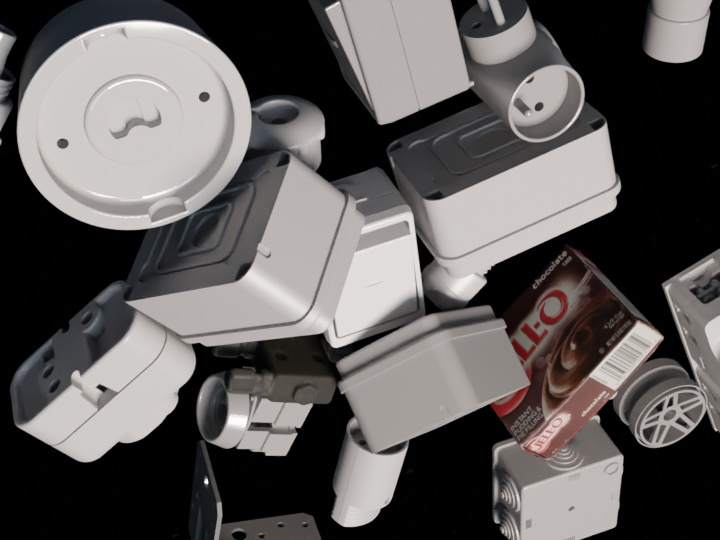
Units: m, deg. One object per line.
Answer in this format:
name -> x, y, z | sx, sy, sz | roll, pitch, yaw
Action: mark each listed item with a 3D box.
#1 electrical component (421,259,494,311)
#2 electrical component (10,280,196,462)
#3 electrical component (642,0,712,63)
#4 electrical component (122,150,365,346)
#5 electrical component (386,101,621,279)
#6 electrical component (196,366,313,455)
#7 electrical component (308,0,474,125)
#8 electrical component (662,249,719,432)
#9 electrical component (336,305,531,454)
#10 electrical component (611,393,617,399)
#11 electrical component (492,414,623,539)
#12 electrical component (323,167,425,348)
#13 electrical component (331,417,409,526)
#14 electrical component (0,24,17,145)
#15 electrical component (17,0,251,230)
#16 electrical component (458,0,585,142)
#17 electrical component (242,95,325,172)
electrical component -> 0.067, -0.004, 0.672 | 0.061, 0.035, 0.035 | -47, 128, 11
electrical component -> -0.144, 0.061, 0.615 | 0.095, 0.053, 0.059 | -41, 129, 8
electrical component -> 0.181, -0.151, 0.610 | 0.044, 0.044, 0.065 | -15, 133, -13
electrical component -> -0.060, -0.007, 0.556 | 0.113, 0.078, 0.057 | -10, 144, 45
electrical component -> 0.082, -0.053, 0.614 | 0.113, 0.078, 0.057 | -24, 127, -6
electrical component -> -0.068, 0.087, 0.673 | 0.055, 0.048, 0.066 | 8, 121, -36
electrical component -> 0.013, -0.121, 0.545 | 0.061, 0.061, 0.096 | -24, 130, -5
electrical component -> 0.308, 0.059, 0.803 | 0.105, 0.060, 0.186 | -32, 130, 1
electrical component -> 0.046, 0.064, 0.654 | 0.078, 0.057, 0.113 | -29, 169, 24
electrical component -> 0.159, 0.069, 0.760 | 0.040, 0.040, 0.078 | -42, 129, 10
electrical component -> 0.151, 0.166, 0.821 | 0.100, 0.048, 0.099 | -15, 128, -13
electrical component -> 0.000, 0.000, 0.628 | 0.062, 0.061, 0.096 | -18, 129, -10
electrical component -> 0.004, 0.144, 0.746 | 0.043, 0.043, 0.081 | -1, 124, -23
electrical component -> -0.181, -0.086, 0.500 | 0.048, 0.048, 0.062 | 23, 106, -34
electrical component -> -0.112, -0.081, 0.521 | 0.108, 0.060, 0.108 | -11, 128, -15
electrical component -> 0.076, -0.117, 0.565 | 0.044, 0.077, 0.079 | -30, 130, -1
electrical component -> -0.042, -0.059, 0.579 | 0.048, 0.048, 0.062 | -14, 135, -13
